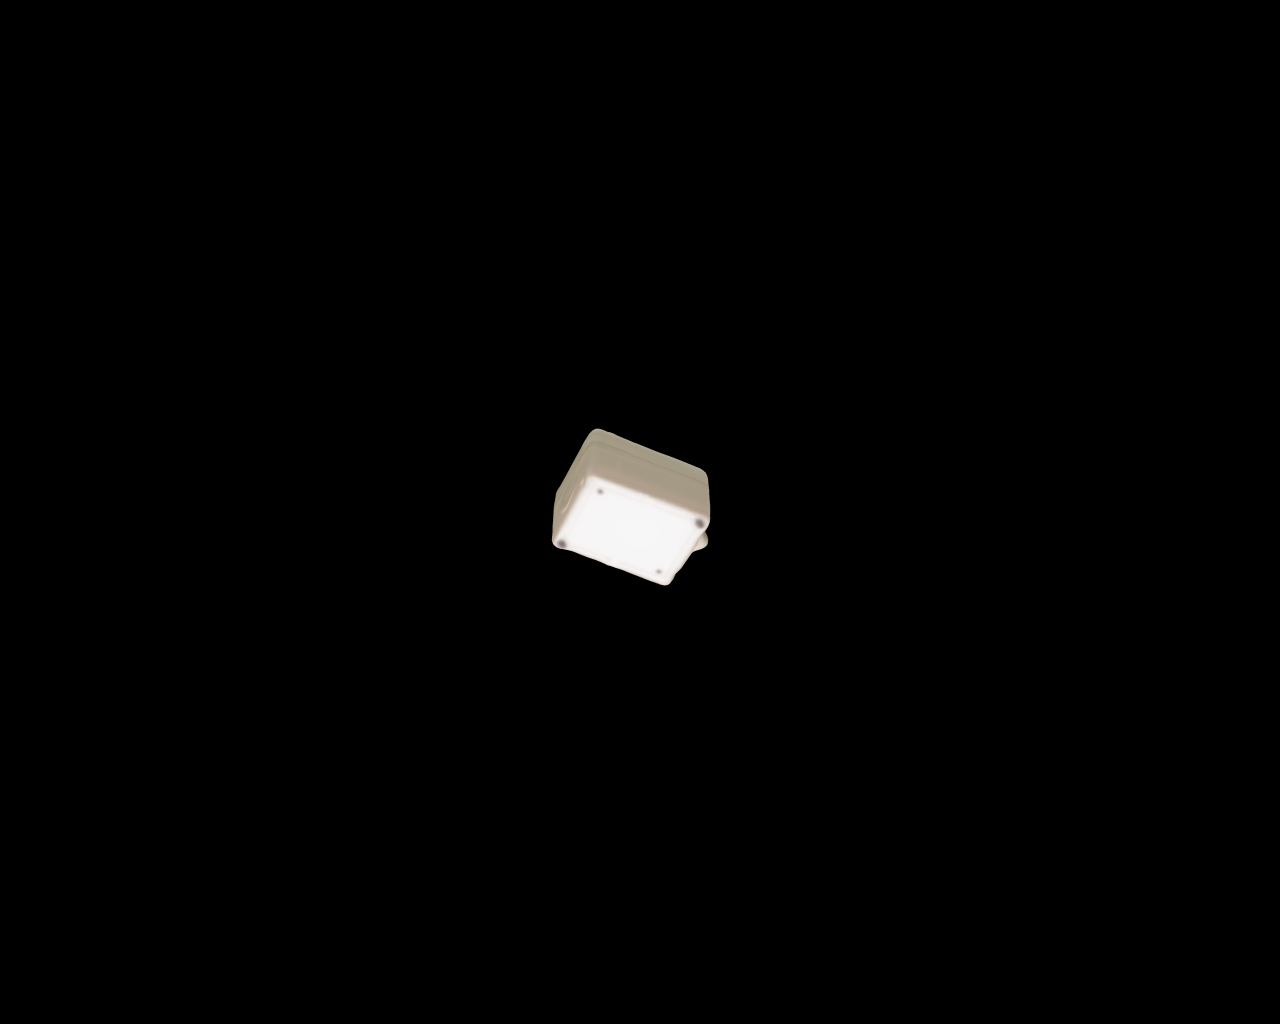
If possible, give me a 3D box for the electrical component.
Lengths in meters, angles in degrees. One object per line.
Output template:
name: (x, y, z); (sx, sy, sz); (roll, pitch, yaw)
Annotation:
electrical component: (0.001, -0.003, 0.650); (0.096, 0.061, 0.061); (21, 35, -15)
